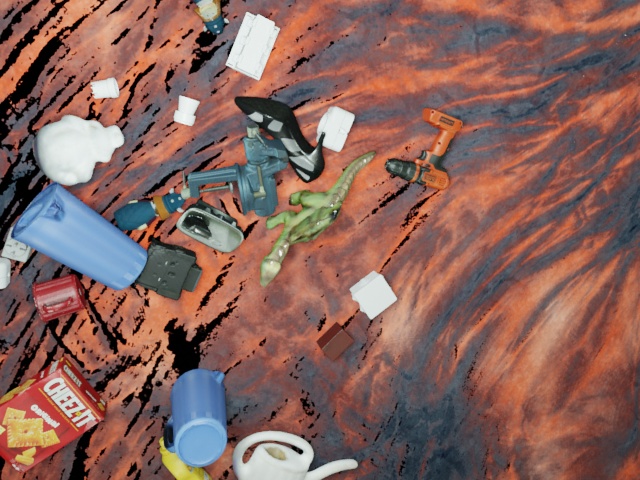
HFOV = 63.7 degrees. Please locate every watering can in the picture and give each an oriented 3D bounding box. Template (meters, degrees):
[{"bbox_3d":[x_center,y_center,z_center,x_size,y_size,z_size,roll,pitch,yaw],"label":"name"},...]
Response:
[{"bbox_3d":[-0.082,0.623,1.353,0.345,0.105,0.223,26,95,-20],"label":"watering can"}]

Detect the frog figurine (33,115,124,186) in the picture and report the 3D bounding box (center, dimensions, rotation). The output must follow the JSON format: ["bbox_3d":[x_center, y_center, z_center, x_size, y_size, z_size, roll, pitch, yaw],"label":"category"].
[{"bbox_3d":[-0.484,-0.184,1.045,0.159,0.122,0.138,-7,86,-3],"label":"frog figurine"}]

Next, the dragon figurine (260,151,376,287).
[{"bbox_3d":[0.004,-0.058,1.159,0.410,0.245,0.121,-45,107,0],"label":"dragon figurine"}]
